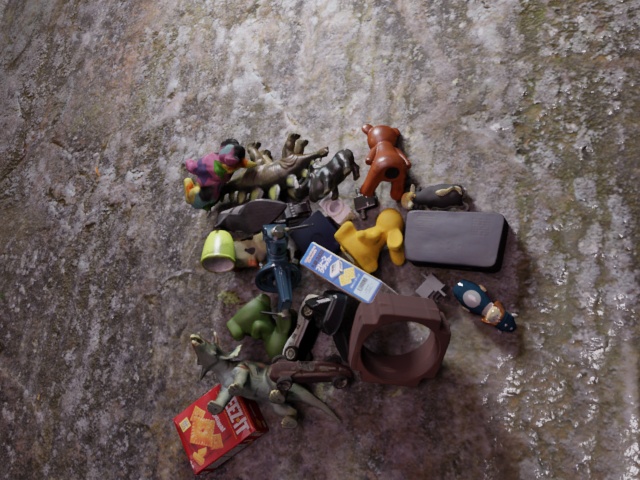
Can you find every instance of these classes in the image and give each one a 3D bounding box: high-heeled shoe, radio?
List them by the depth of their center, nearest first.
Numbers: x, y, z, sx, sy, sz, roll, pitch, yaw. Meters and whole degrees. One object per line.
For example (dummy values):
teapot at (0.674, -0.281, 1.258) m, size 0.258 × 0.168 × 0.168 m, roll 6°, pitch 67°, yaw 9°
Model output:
radio at (0.316, 0.002, 1.264) m, size 0.230 × 0.073 × 0.131 m, roll 3°, pitch 77°, yaw 30°
high-heeled shoe at (-0.183, -0.070, 1.484) m, size 0.249 × 0.145 × 0.086 m, roll -12°, pitch 100°, yaw 19°

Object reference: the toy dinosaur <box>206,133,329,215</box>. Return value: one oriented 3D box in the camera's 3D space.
toy dinosaur at (-0.162, -0.181, 1.552) m, size 0.472 × 0.105 × 0.198 m, roll -12°, pitch 73°, yaw 35°

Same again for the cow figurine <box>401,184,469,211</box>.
cow figurine at (0.270, -0.101, 1.305) m, size 0.168 × 0.098 × 0.068 m, roll -2°, pitch 80°, yaw 26°

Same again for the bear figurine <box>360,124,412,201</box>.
bear figurine at (0.161, -0.211, 1.401) m, size 0.196 × 0.120 × 0.131 m, roll -102°, pitch 21°, yaw -49°

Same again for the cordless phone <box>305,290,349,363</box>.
cordless phone at (0.041, 0.215, 1.272) m, size 0.089 × 0.146 × 0.184 m, roll -20°, pitch 94°, yaw -10°

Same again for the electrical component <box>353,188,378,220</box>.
electrical component at (0.123, -0.101, 1.424) m, size 0.063 × 0.021 × 0.094 m, roll -17°, pitch 66°, yaw 21°

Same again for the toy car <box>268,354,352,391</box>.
toy car at (-0.022, 0.311, 1.283) m, size 0.089 × 0.202 × 0.053 m, roll -113°, pitch 27°, yaw -61°

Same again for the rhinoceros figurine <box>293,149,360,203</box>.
rhinoceros figurine at (0.012, -0.161, 1.395) m, size 0.190 × 0.073 × 0.112 m, roll -35°, pitch 70°, yaw 22°

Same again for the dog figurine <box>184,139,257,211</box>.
dog figurine at (-0.282, -0.184, 1.529) m, size 0.219 × 0.108 × 0.191 m, roll -4°, pitch 83°, yaw 39°

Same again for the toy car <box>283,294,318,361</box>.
toy car at (-0.038, 0.236, 1.366) m, size 0.056 × 0.073 × 0.201 m, roll 18°, pitch 83°, yaw 38°

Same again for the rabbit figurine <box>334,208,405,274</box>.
rabbit figurine at (0.144, -0.008, 1.334) m, size 0.173 × 0.121 × 0.163 m, roll -42°, pitch 51°, yaw -12°

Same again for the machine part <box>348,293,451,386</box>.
machine part at (0.170, 0.219, 1.181) m, size 0.201 × 0.201 × 0.087 m, roll 7°, pitch 31°, yaw -6°

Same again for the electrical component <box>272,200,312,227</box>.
electrical component at (-0.082, -0.063, 1.462) m, size 0.119 × 0.074 × 0.048 m, roll -13°, pitch 65°, yaw -7°

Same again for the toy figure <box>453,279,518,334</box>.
toy figure at (0.368, 0.151, 1.199) m, size 0.155 × 0.058 × 0.064 m, roll 41°, pitch 133°, yaw 29°

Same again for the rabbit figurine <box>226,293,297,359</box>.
rabbit figurine at (-0.130, 0.236, 1.414) m, size 0.159 × 0.121 × 0.170 m, roll -42°, pitch 78°, yaw 1°

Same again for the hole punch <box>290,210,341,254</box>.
hole punch at (-0.003, -0.004, 1.422) m, size 0.142 × 0.092 × 0.116 m, roll -39°, pitch 64°, yaw 7°

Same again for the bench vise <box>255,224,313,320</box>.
bench vise at (-0.098, 0.082, 1.351) m, size 0.223 × 0.129 × 0.241 m, roll 116°, pitch 151°, yaw -45°

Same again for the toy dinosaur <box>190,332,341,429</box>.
toy dinosaur at (-0.147, 0.354, 1.340) m, size 0.192 × 0.405 × 0.131 m, roll -91°, pitch 23°, yaw -64°

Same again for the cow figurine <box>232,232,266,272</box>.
cow figurine at (-0.178, 0.021, 1.508) m, size 0.195 × 0.085 × 0.127 m, roll -6°, pitch 73°, yaw 30°
